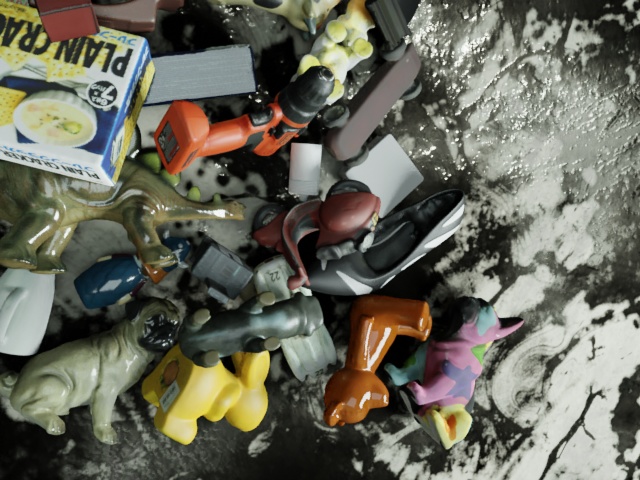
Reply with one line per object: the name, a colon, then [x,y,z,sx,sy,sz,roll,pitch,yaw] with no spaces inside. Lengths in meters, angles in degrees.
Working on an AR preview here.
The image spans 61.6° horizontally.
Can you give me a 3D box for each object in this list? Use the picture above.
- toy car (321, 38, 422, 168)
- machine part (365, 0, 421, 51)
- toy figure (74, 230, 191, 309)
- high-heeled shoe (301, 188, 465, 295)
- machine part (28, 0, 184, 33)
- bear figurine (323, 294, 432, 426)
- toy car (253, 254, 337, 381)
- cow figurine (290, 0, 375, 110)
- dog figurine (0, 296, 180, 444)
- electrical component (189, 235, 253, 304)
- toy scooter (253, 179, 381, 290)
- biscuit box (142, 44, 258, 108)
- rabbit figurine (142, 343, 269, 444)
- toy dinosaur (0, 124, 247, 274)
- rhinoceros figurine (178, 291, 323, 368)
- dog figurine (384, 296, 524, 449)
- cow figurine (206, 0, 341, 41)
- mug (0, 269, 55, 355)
toy car: [0.072,-0.193,0.745,0.202,0.053,0.089,-54,134,-16]
machine part: [0.106,-0.322,0.723,0.084,0.039,0.139,51,53,-27]
toy figure: [-0.247,0.038,0.719,0.154,0.058,0.064,-26,115,-15]
high-heeled shoe: [0.094,0.001,0.755,0.249,0.145,0.086,-21,68,-27]
machine part: [-0.259,-0.351,0.618,0.201,0.087,0.201,0,102,-21]
bear figurine: [0.081,0.181,0.780,0.132,0.120,0.196,8,69,18]
toy car: [-0.036,0.117,0.792,0.073,0.056,0.201,-25,106,-10]
cow figurine: [0.018,-0.248,0.729,0.068,0.098,0.167,37,70,-14]
dog figurine: [-0.294,0.143,0.702,0.172,0.121,0.190,29,85,-39]
electrical component: [-0.133,0.041,0.718,0.075,0.119,0.047,35,90,-16]
toy scooter: [-0.001,-0.002,0.723,0.184,0.135,0.075,-14,144,9]
biscuit box: [-0.186,-0.206,0.687,0.203,0.059,0.062,-10,103,-14]
rabbit figurine: [-0.141,0.207,0.767,0.173,0.122,0.162,38,79,-32]
toy dinosaur: [-0.320,-0.059,0.640,0.471,0.105,0.198,1,78,-19]
rhinoceros figurine: [-0.084,0.114,0.690,0.190,0.112,0.073,-12,75,-21]
dog figurine: [0.229,0.197,0.858,0.219,0.108,0.191,-35,106,-10]
cow figurine: [-0.064,-0.329,0.686,0.195,0.085,0.127,0,102,-13]
mug: [-0.379,0.081,0.668,0.081,0.109,0.107,20,83,-10]
